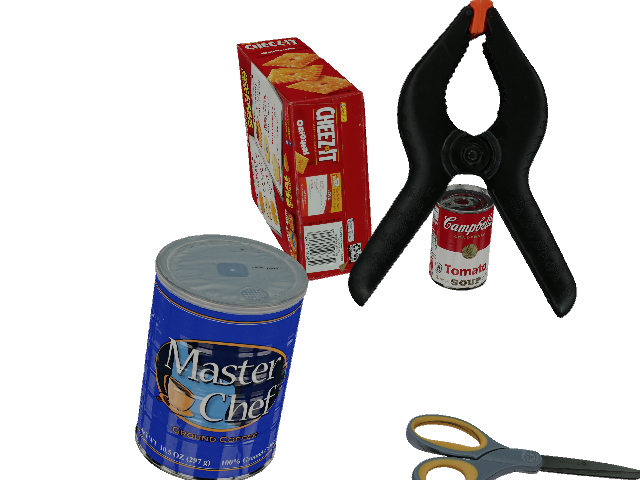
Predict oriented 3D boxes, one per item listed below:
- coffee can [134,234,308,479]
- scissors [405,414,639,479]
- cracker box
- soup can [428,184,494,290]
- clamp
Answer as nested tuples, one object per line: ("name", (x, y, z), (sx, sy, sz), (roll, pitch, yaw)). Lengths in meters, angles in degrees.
("coffee can", (-0.070, 0.080, 0.739), (0.102, 0.140, 0.103), (9, 24, -4))
("scissors", (0.164, 0.198, 0.899), (0.202, 0.016, 0.096), (16, 41, 15))
("cracker box", (-0.017, -0.083, 0.979), (0.072, 0.164, 0.214), (-9, 25, -12))
("soup can", (0.158, -0.003, 1.203), (0.068, 0.102, 0.068), (0, 29, 0))
("clamp", (0.069, -0.039, 0.568), (0.120, 0.171, 0.039), (-6, 0, -3))
